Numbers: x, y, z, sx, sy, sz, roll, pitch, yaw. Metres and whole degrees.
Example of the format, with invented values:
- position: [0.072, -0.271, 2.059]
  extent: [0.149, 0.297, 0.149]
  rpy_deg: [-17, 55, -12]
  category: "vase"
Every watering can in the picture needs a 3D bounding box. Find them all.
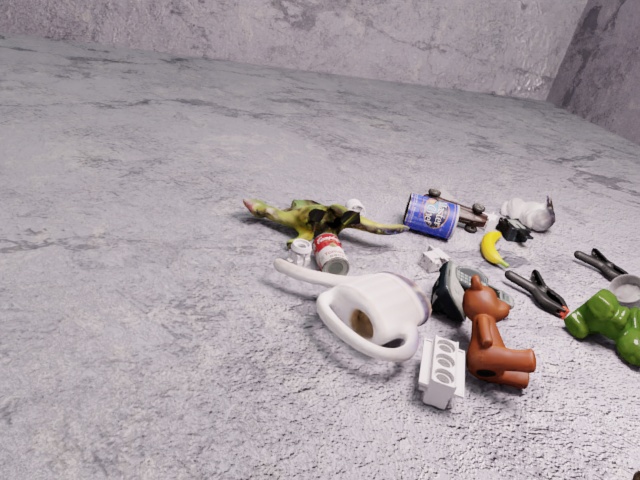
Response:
- position: [0.077, 0.115, 1.051]
  extent: [0.226, 0.102, 0.352]
  rpy_deg: [-13, 39, -40]
  category: "watering can"

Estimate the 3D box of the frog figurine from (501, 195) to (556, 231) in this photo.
- position: [0.673, -0.083, 1.672]
  extent: [0.158, 0.121, 0.140]
  rpy_deg: [-14, 27, 28]
  category: "frog figurine"

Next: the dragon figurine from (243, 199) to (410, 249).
- position: [0.004, -0.068, 1.348]
  extent: [0.410, 0.120, 0.247]
  rpy_deg: [2, 23, -21]
  category: "dragon figurine"
